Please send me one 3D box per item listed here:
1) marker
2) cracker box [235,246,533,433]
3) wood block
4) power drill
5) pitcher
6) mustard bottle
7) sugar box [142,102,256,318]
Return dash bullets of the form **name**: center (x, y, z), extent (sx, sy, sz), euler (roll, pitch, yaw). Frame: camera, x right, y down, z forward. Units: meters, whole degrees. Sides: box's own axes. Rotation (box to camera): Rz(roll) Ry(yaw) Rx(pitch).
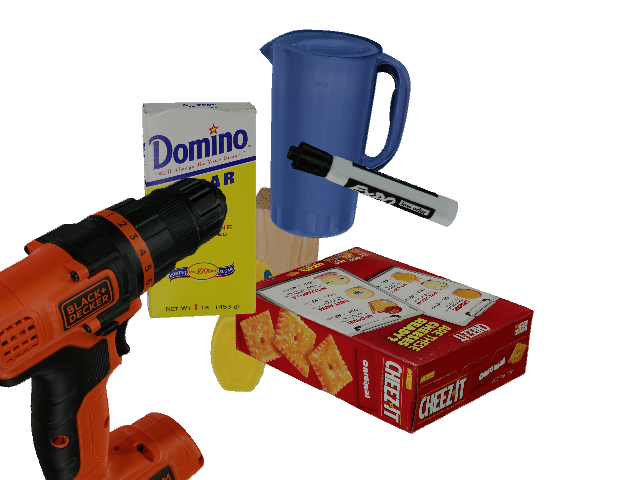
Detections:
- **marker**: center (0.035, -0.038, 0.710), extent (0.121, 0.020, 0.020), euler (20, -5, -14)
- **cracker box**: center (0.053, 0.081, 0.952), extent (0.214, 0.072, 0.163), euler (20, 27, 41)
- **wood block**: center (-0.054, 0.040, 1.497), extent (0.090, 0.206, 0.090), euler (7, 22, 6)
- **power drill**: center (-0.118, 0.070, 0.624), extent (0.057, 0.188, 0.184), euler (22, 41, 38)
- **pitcher**: center (0.009, -0.129, 1.312), extent (0.144, 0.243, 0.149), euler (-9, 27, -29)
- **mustard bottle**: center (-0.080, 0.075, 1.175), extent (0.058, 0.096, 0.191), euler (1, 28, 2)
- **sugar box**: center (-0.101, -0.026, 0.893), extent (0.093, 0.176, 0.048), euler (-3, 16, -11)
